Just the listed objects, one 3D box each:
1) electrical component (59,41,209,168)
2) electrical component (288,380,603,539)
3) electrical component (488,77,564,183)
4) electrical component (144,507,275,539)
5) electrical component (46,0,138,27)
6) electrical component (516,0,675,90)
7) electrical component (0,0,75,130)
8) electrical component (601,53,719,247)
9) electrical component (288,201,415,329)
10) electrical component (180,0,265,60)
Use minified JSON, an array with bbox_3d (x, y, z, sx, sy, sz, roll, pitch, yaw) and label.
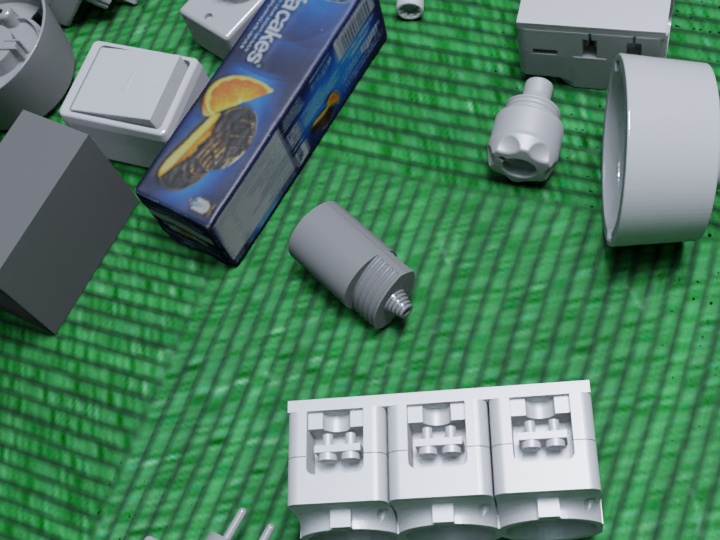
[{"bbox_3d":[-0.151,-0.110,0.712,0.096,0.061,0.061,13,68,17],"label":"electrical component"},{"bbox_3d":[0.045,0.105,0.553,0.150,0.089,0.061,-5,64,9],"label":"electrical component"},{"bbox_3d":[0.104,-0.088,0.659,0.043,0.043,0.062,10,66,16],"label":"electrical component"},{"bbox_3d":[-0.074,0.165,0.574,0.083,0.047,0.075,24,70,20],"label":"electrical component"},{"bbox_3d":[-0.192,-0.211,0.767,0.076,0.083,0.047,20,65,-22],"label":"electrical component"},{"bbox_3d":[0.158,-0.196,0.688,0.089,0.061,0.150,8,67,15],"label":"electrical component"},{"bbox_3d":[-0.251,-0.149,0.749,0.099,0.064,0.099,-5,67,11],"label":"electrical component"},{"bbox_3d":[0.172,-0.066,0.601,0.060,0.108,0.108,2,65,6],"label":"electrical component"},{"bbox_3d":[0.000,0.000,0.639,0.043,0.043,0.081,-44,64,-10],"label":"electrical component"},{"bbox_3d":[-0.080,-0.195,0.730,0.047,0.075,0.083,34,76,24],"label":"electrical component"}]
